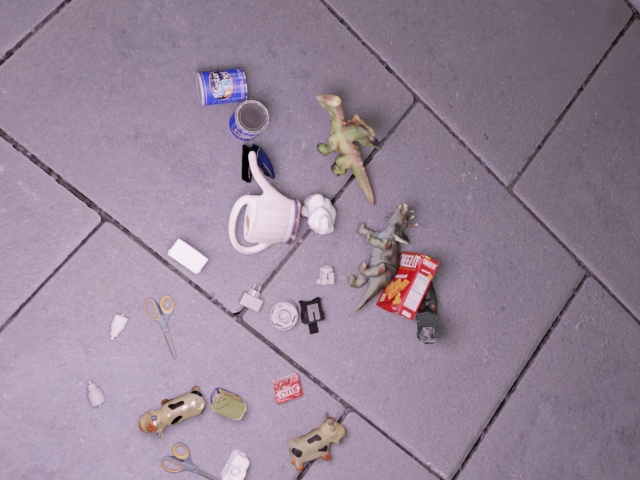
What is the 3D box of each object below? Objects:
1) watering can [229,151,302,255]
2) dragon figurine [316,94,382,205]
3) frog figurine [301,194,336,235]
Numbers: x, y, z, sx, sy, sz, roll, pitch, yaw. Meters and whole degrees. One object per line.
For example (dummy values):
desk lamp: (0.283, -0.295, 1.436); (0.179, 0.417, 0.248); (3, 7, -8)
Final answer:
watering can: (-0.158, -0.100, 1.585); (0.224, 0.106, 0.341); (3, 118, -25)
dragon figurine: (0.112, -0.296, 1.655); (0.123, 0.241, 0.408); (-40, 99, -19)
frog figurine: (0.005, -0.083, 1.651); (0.123, 0.159, 0.137); (-19, 96, -18)
